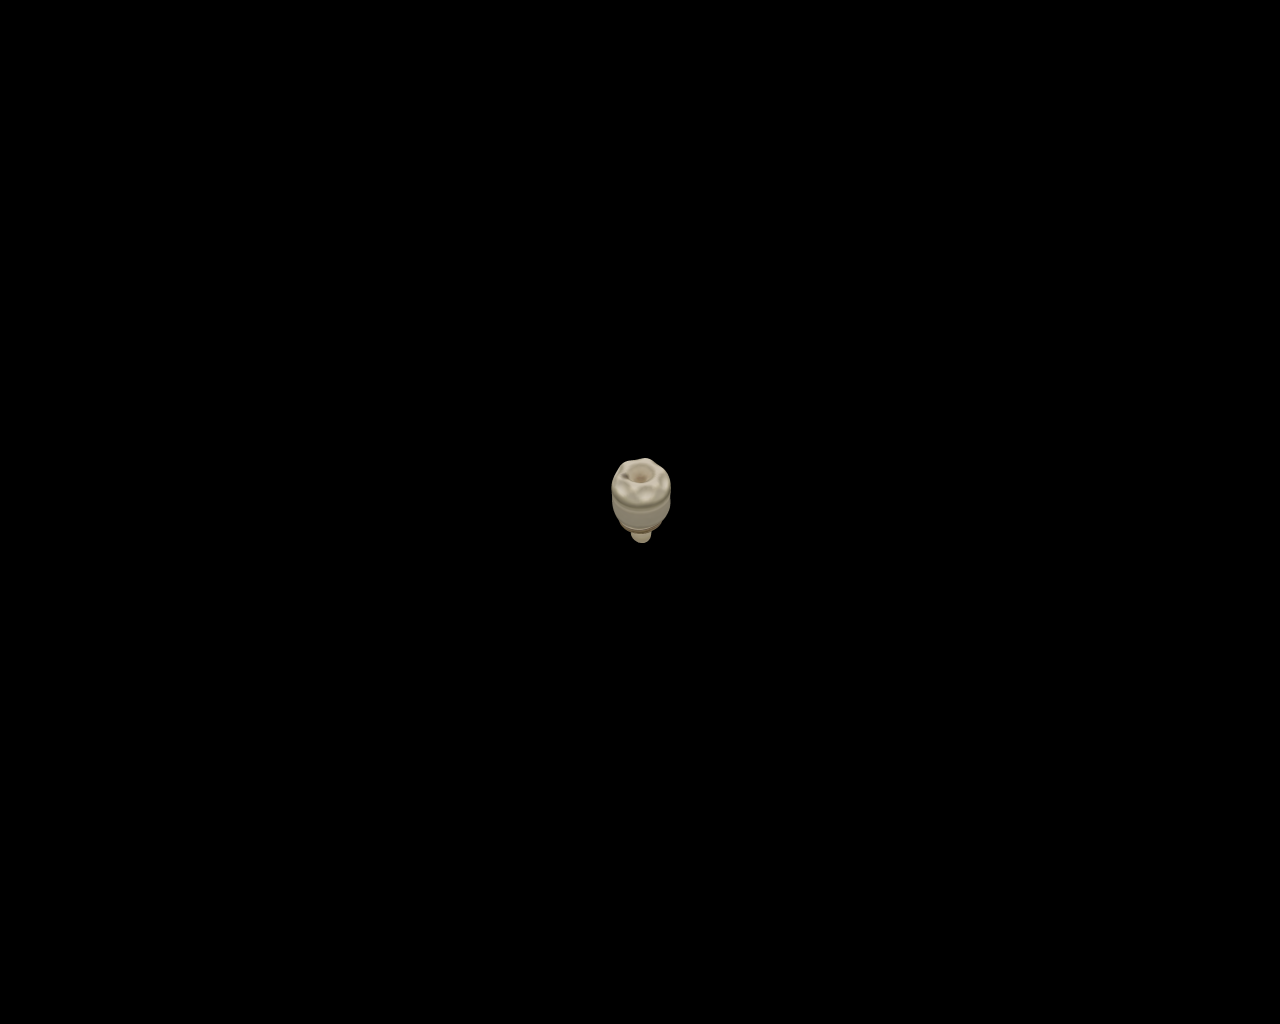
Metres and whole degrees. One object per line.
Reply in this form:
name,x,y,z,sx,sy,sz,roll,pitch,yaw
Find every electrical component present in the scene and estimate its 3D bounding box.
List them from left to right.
electrical component,0.001,-0.003,0.650,0.035,0.035,0.061,0,-43,0
